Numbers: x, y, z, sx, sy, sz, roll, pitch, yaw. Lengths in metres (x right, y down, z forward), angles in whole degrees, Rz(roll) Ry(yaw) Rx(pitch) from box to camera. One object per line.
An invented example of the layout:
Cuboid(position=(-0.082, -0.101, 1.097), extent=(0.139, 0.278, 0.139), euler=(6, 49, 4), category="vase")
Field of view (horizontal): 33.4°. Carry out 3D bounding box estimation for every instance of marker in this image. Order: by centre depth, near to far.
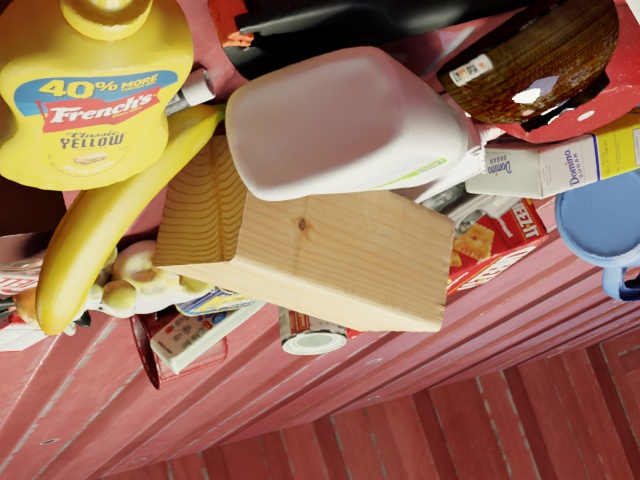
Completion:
Cuboid(position=(-0.121, -0.073, 0.647), extent=(0.121, 0.020, 0.020), euler=(-20, 166, 11), category="marker")

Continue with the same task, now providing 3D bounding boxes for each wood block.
Cuboid(position=(-0.005, 0.001, 0.767), extent=(0.205, 0.091, 0.090), euler=(21, 162, -41), category="wood block")

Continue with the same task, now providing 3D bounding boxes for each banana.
Cuboid(position=(-0.126, -0.018, 0.674), extent=(0.198, 0.037, 0.069), euler=(-48, 147, 5), category="banana")

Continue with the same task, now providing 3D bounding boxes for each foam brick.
Cuboid(position=(-0.209, -0.016, 0.691), extent=(0.078, 0.051, 0.053), euler=(-8, 162, -34), category="foam brick")

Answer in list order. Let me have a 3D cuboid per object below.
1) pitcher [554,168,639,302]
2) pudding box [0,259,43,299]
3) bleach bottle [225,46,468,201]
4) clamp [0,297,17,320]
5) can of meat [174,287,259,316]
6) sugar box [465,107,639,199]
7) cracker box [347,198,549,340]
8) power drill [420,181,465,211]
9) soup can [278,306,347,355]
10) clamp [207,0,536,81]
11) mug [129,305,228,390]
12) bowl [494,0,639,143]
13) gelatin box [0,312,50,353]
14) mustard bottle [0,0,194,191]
Cuboid(position=(0.326, -0.023, 1.071), extent=(0.145, 0.149, 0.242), euler=(-27, 168, 33), category="pitcher")
Cuboid(position=(-0.232, 0.011, 0.789), extent=(0.090, 0.039, 0.113), euler=(-21, 165, 14), category="pudding box")
Cuboid(position=(0.033, -0.061, 0.669), extent=(0.103, 0.068, 0.250), euler=(-17, 175, 16), category="bleach bottle")
Cuboid(position=(-0.330, 0.066, 0.879), extent=(0.171, 0.039, 0.120), euler=(-22, 172, -4), category="clamp")
Cuboid(position=(-0.082, 0.033, 1.016), extent=(0.101, 0.057, 0.084), euler=(-6, 164, -38), category="can of meat")
Cuboid(position=(0.215, -0.076, 0.891), extent=(0.175, 0.048, 0.093), euler=(-14, -167, -31), category="sugar box")
Cuboid(position=(0.120, 0.030, 1.170), extent=(0.213, 0.072, 0.164), euler=(-20, 168, -24), category="cracker box")
Cuboid(position=(0.014, -0.022, 0.926), extent=(0.185, 0.057, 0.187), euler=(-31, 160, 37), category="power drill")
Cuboid(position=(-0.011, 0.057, 1.074), extent=(0.068, 0.102, 0.068), euler=(-6, 156, -3), category="soup can")
Cuboid(position=(0.010, -0.114, 0.617), extent=(0.209, 0.036, 0.165), euler=(-9, 163, -44), category="clamp")
Cuboid(position=(-0.149, 0.093, 1.128), extent=(0.081, 0.093, 0.117), euler=(-18, 130, -20), category="mug")
Cuboid(position=(0.186, -0.115, 0.787), extent=(0.162, 0.055, 0.162), euler=(-16, 166, -4), category="bowl")
Cuboid(position=(-0.286, 0.078, 0.995), extent=(0.089, 0.030, 0.073), euler=(-27, 162, 32), category="gelatin box")
Cuboid(position=(-0.114, -0.086, 0.531), extent=(0.096, 0.058, 0.192), euler=(-6, 162, -19), category="mustard bottle")
